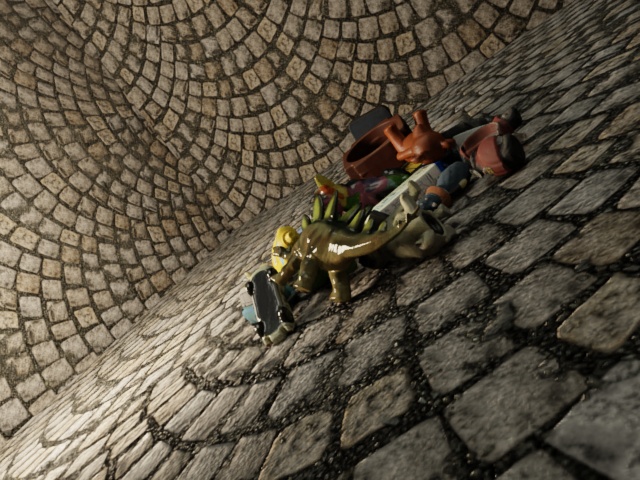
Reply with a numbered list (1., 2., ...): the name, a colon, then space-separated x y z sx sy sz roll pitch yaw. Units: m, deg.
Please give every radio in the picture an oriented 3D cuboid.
1. radio: 0.195 -0.281 1.605 0.131 0.229 0.073 -31 16 15

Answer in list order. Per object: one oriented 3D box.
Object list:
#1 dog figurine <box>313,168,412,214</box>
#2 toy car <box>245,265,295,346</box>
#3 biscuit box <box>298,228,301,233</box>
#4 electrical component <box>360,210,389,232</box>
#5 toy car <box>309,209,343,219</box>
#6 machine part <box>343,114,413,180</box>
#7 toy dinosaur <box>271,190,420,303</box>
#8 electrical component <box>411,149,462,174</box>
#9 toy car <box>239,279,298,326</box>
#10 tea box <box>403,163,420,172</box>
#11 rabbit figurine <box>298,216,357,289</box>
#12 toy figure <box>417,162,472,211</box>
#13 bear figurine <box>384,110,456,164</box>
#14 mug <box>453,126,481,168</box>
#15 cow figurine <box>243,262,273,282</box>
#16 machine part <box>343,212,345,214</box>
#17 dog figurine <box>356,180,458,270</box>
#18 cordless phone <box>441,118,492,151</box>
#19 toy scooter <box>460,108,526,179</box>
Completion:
1. dog figurine: 0.092 -0.105 1.235 0.219 0.108 0.191 5 -23 -38
2. toy car: -0.103 0.133 1.117 0.073 0.056 0.202 -34 43 11
3. biscuit box: 0.003 -0.041 1.642 0.203 0.062 0.059 -38 11 -2
4. electrical component: 0.118 -0.014 1.081 0.045 0.102 0.078 -47 -18 -60
5. toy car: -0.003 -0.004 1.320 0.089 0.053 0.202 -6 61 42
6. machine part: 0.164 -0.239 1.462 0.201 0.087 0.201 -34 22 16
7. toy dinosaur: 0.020 0.010 1.002 0.472 0.105 0.198 2 75 60
8. electrical component: 0.277 -0.163 1.296 0.134 0.058 0.115 -39 13 -9
9. toy car: -0.133 0.132 1.246 0.109 0.103 0.162 -43 14 -33
10. tea box: 0.286 -0.213 1.447 0.098 0.068 0.169 -27 13 42
11. rabbit figurine: 0.023 0.040 1.194 0.170 0.121 0.159 -59 23 -14
12. toy figure: 0.254 -0.098 1.100 0.154 0.058 0.064 -46 7 -21
13. bear figurine: 0.230 -0.235 1.249 0.120 0.132 0.196 -27 3 6
14. mug: 0.358 -0.219 1.190 0.107 0.081 0.109 -27 -10 12
15. cow figurine: -0.144 0.113 1.420 0.127 0.085 0.195 -34 15 9
16. machine part: 0.057 -0.050 1.533 0.179 0.056 0.179 -37 10 7
17. dog figurine: 0.136 0.011 0.961 0.190 0.121 0.172 -48 2 28
18. cordless phone: 0.389 -0.266 1.369 0.184 0.088 0.147 -31 4 -37
19. toy scooter: 0.336 -0.180 1.071 0.135 0.075 0.184 -28 29 37
